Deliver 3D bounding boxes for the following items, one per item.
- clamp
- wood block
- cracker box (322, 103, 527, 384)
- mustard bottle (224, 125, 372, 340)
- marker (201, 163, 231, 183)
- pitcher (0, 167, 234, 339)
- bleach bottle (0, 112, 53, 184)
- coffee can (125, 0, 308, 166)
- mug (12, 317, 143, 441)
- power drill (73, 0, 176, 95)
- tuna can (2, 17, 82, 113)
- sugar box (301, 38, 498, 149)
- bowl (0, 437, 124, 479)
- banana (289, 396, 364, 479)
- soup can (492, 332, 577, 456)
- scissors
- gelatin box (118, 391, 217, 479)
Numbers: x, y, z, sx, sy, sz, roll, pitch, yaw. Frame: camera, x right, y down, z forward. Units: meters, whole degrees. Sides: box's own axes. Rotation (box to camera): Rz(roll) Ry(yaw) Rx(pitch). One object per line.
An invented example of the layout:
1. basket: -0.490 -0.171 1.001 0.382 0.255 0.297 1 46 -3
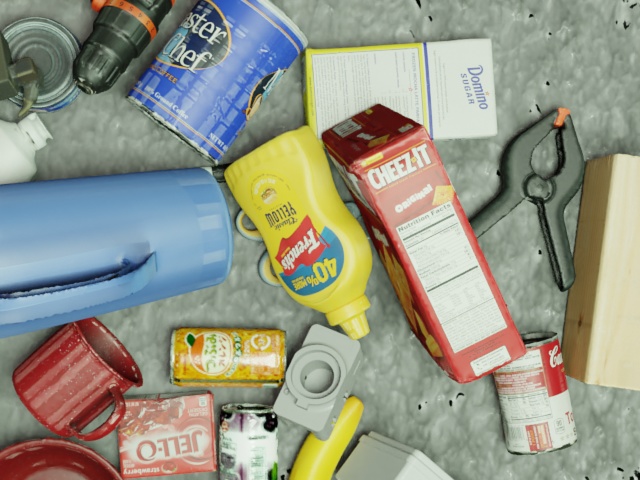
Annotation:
1. clamp: 0.193 -0.044 1.008 0.120 0.039 0.171 11 83 -7
2. wood block: 0.288 0.031 0.987 0.090 0.091 0.206 8 90 -3
3. cracker box: 0.083 0.000 0.916 0.072 0.164 0.213 -28 106 -2
4. mustard bottle: -0.007 0.001 0.955 0.096 0.058 0.191 -27 91 36
5. marker: -0.132 -0.057 0.997 0.121 0.020 0.020 -8 90 -3
6. pitcher: -0.198 0.010 0.905 0.242 0.145 0.149 -10 67 -23
7. bleach bottle: -0.360 -0.043 0.963 0.250 0.068 0.102 -33 92 -5
8. coffee can: -0.092 -0.153 0.958 0.103 0.103 0.140 37 88 -3
9. mug: -0.213 0.130 0.951 0.081 0.093 0.117 -41 56 2
10. power drill: -0.223 -0.241 0.956 0.187 0.057 0.184 31 69 -5
11. tuna can: -0.258 -0.161 0.982 0.086 0.034 0.086 0 90 -3
12. sugar box: 0.073 -0.136 0.998 0.176 0.048 0.093 -4 91 -7
13. bowl: -0.244 0.256 0.971 0.162 0.055 0.162 0 90 -3
14. banana: -0.001 0.243 0.998 0.069 0.037 0.198 5 91 -22
15. soup can: 0.197 0.142 0.993 0.068 0.068 0.102 -11 91 -4
16. scissors: 0.021 -0.006 1.008 0.201 0.016 0.096 -3 91 -3
17. gelatin box: -0.141 0.180 0.990 0.089 0.030 0.073 -3 90 -3
